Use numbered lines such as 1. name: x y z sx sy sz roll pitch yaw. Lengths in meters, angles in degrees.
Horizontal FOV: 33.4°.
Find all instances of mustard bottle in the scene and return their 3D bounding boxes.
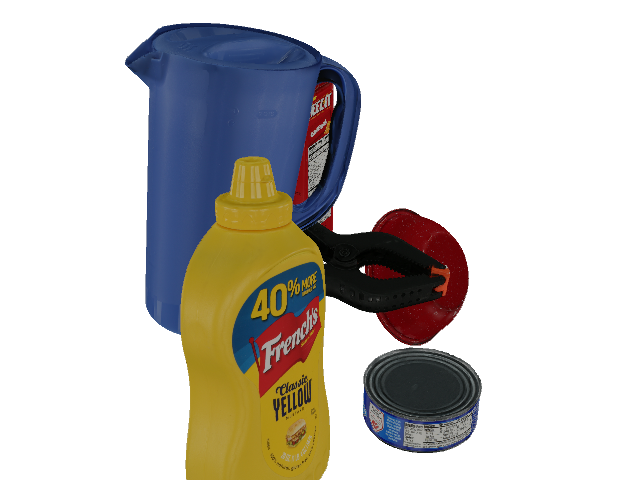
1. mustard bottle: -0.034 0.050 0.582 0.058 0.192 0.096 11 20 37

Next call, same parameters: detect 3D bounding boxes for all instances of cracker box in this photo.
1. cracker box: -0.070 -0.104 1.284 0.164 0.214 0.072 20 39 26

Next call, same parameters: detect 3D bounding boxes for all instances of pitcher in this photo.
1. pitcher: -0.069 -0.046 0.865 0.149 0.243 0.144 19 26 22

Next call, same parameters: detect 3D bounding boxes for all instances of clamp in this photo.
1. clamp: 0.014 0.030 1.011 0.210 0.036 0.164 14 45 9

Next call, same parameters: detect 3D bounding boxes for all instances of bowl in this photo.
1. bowl: 0.123 0.039 1.228 0.055 0.162 0.161 -11 -7 41

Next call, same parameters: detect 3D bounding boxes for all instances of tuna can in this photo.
1. tuna can: 0.074 0.116 0.781 0.086 0.034 0.086 0 29 0
